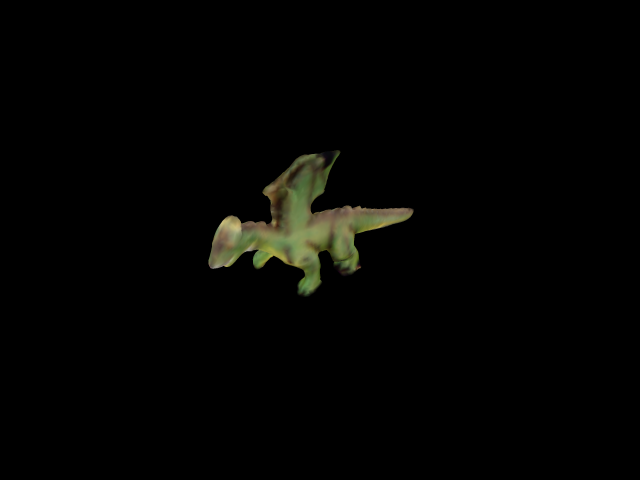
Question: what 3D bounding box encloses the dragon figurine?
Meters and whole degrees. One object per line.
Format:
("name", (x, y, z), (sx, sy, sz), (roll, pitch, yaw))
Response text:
("dragon figurine", (0.003, -0.043, 0.850), (0.414, 0.237, 0.124), (-28, 55, -22))
